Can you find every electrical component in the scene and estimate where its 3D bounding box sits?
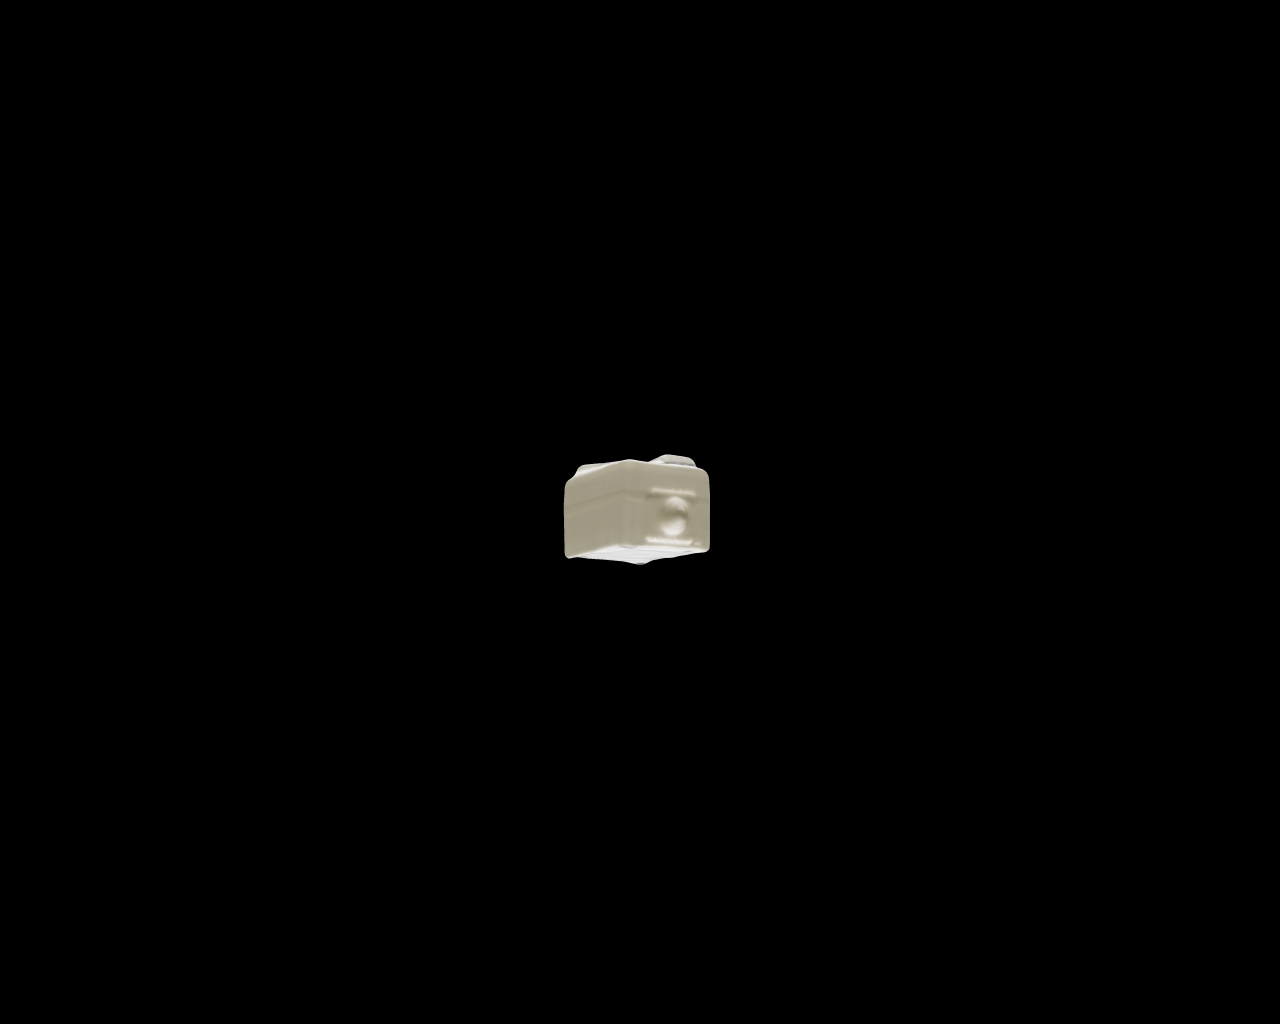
[{"bbox_3d":[0.001,-0.003,0.650,0.062,0.061,0.096,6,-11,-31],"label":"electrical component"}]
